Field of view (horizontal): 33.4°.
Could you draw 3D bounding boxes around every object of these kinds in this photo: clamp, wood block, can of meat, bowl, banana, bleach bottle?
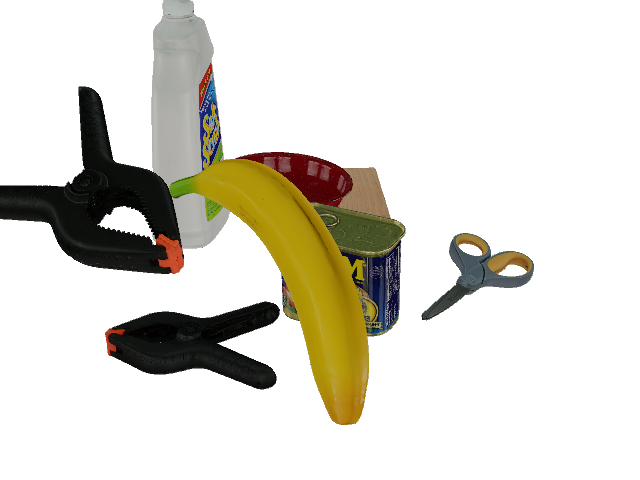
[{"bbox_3d":[-0.117,0.093,1.034,0.171,0.039,0.120,7,26,6],"label":"clamp"},{"bbox_3d":[0.042,-0.020,1.456,0.090,0.090,0.206,-1,26,-4],"label":"wood block"},{"bbox_3d":[0.016,0.024,0.865,0.102,0.084,0.057,13,33,23],"label":"can of meat"},{"bbox_3d":[-0.044,-0.052,1.284,0.162,0.055,0.162,4,26,-2],"label":"bowl"},{"bbox_3d":[-0.018,0.015,0.642,0.037,0.198,0.070,-6,-38,-48],"label":"banana"},{"bbox_3d":[-0.178,-0.042,0.840,0.210,0.164,0.036,26,-32,25],"label":"clamp"},{"bbox_3d":[-0.140,-0.125,1.094,0.068,0.251,0.102,6,28,14],"label":"bleach bottle"}]

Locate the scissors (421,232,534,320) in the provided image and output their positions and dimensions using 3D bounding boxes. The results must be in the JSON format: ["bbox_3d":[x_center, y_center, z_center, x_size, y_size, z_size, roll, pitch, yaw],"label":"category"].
[{"bbox_3d":[0.133,0.031,1.040,0.201,0.016,0.096,-12,39,-44],"label":"scissors"}]
